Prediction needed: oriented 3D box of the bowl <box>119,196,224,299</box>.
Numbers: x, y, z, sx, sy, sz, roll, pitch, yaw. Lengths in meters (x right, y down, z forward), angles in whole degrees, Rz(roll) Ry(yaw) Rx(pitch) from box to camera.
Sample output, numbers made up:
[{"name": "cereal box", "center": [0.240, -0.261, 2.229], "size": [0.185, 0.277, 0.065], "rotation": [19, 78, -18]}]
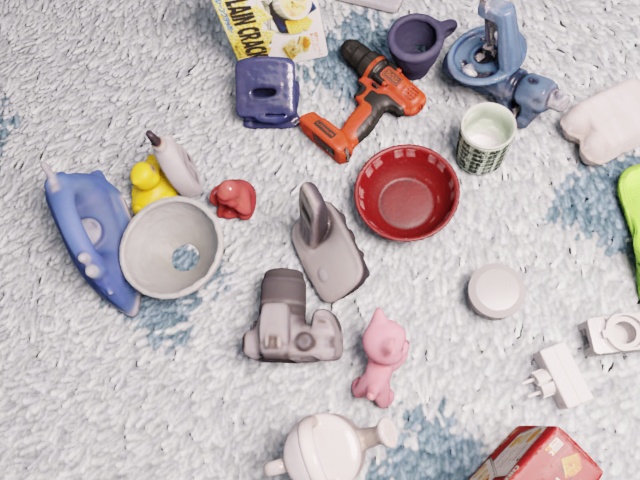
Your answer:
[{"name": "bowl", "center": [-0.225, 0.019, 0.912], "size": [0.167, 0.075, 0.167], "rotation": [-2, 72, 7]}]

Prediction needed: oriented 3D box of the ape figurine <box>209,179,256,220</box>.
[{"name": "ape figurine", "center": [-0.141, -0.070, 0.919], "size": [0.076, 0.092, 0.077], "rotation": [-44, 72, -7]}]

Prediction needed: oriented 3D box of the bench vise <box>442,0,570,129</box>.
[{"name": "bench vise", "center": [0.288, -0.280, 0.861], "size": [0.207, 0.220, 0.121], "rotation": [20, 76, 13]}]

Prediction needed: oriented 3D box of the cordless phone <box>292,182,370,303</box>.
[{"name": "cordless phone", "center": [0.008, 0.003, 0.828], "size": [0.094, 0.185, 0.147], "rotation": [-29, 71, -2]}]

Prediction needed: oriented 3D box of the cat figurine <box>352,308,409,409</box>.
[{"name": "cat figurine", "center": [0.086, 0.166, 0.802], "size": [0.067, 0.118, 0.128], "rotation": [15, 75, 12]}]

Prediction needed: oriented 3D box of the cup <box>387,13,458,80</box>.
[{"name": "cup", "center": [0.170, -0.318, 0.954], "size": [0.118, 0.095, 0.091], "rotation": [-24, 71, 0]}]

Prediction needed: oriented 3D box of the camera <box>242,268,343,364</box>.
[{"name": "camera", "center": [-0.041, 0.111, 0.845], "size": [0.143, 0.101, 0.137], "rotation": [-2, 73, 7]}]

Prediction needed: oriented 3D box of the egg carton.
[{"name": "egg carton", "center": [0.457, -0.183, 0.888], "size": [0.150, 0.069, 0.107], "rotation": [-27, 71, -1]}]

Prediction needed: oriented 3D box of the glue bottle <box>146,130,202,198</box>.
[{"name": "glue bottle", "center": [-0.236, -0.130, 0.908], "size": [0.037, 0.173, 0.078], "rotation": [-18, 71, 2]}]

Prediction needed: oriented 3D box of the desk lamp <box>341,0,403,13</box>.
[{"name": "desk lamp", "center": [0.054, -0.515, 0.969], "size": [0.203, 0.214, 0.118], "rotation": [19, 76, 13]}]

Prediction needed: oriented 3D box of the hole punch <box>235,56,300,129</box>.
[{"name": "hole punch", "center": [-0.087, -0.248, 0.968], "size": [0.108, 0.091, 0.101], "rotation": [0, 73, 8]}]

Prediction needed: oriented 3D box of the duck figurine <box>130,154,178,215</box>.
[{"name": "duck figurine", "center": [-0.285, -0.092, 0.949], "size": [0.077, 0.086, 0.105], "rotation": [19, 76, 13]}]

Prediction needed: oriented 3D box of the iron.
[{"name": "iron", "center": [-0.363, -0.004, 0.902], "size": [0.118, 0.141, 0.258], "rotation": [-29, 71, -2]}]

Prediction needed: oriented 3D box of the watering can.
[{"name": "watering can", "center": [0.011, 0.271, 0.739], "size": [0.173, 0.194, 0.100], "rotation": [-39, 72, -5]}]
